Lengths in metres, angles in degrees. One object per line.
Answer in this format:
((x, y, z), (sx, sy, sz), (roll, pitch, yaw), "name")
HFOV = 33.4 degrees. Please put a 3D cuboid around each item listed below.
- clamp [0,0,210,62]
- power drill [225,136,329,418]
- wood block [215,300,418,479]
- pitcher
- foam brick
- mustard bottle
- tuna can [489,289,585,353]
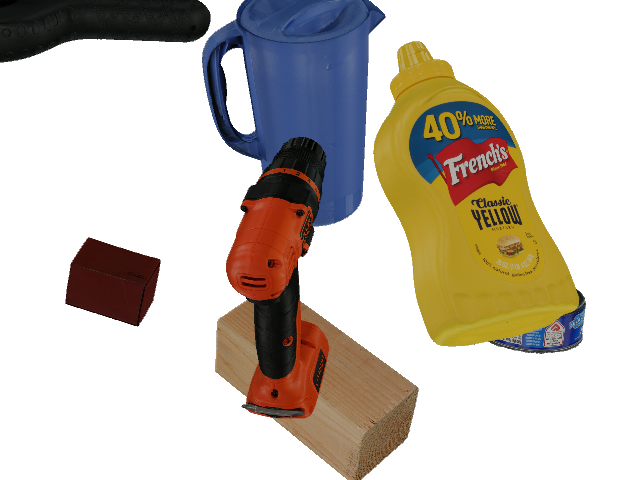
((-0.163, -0.139, 0.622), (0.171, 0.039, 0.120), (-11, 31, -29), "clamp")
((-0.027, 0.031, 0.843), (0.057, 0.188, 0.184), (4, 35, 13), "power drill")
((-0.007, 0.147, 1.130), (0.206, 0.090, 0.090), (35, 50, 28), "wood block")
((-0.022, -0.135, 1.117), (0.149, 0.243, 0.144), (16, 42, 22), "pitcher")
((-0.204, 0.041, 1.051), (0.078, 0.051, 0.053), (18, 32, 2), "foam brick")
((0.084, -0.035, 0.650), (0.096, 0.191, 0.058), (-8, -20, -27), "mustard bottle")
((0.168, 0.057, 0.853), (0.086, 0.034, 0.086), (2, 19, -1), "tuna can")
